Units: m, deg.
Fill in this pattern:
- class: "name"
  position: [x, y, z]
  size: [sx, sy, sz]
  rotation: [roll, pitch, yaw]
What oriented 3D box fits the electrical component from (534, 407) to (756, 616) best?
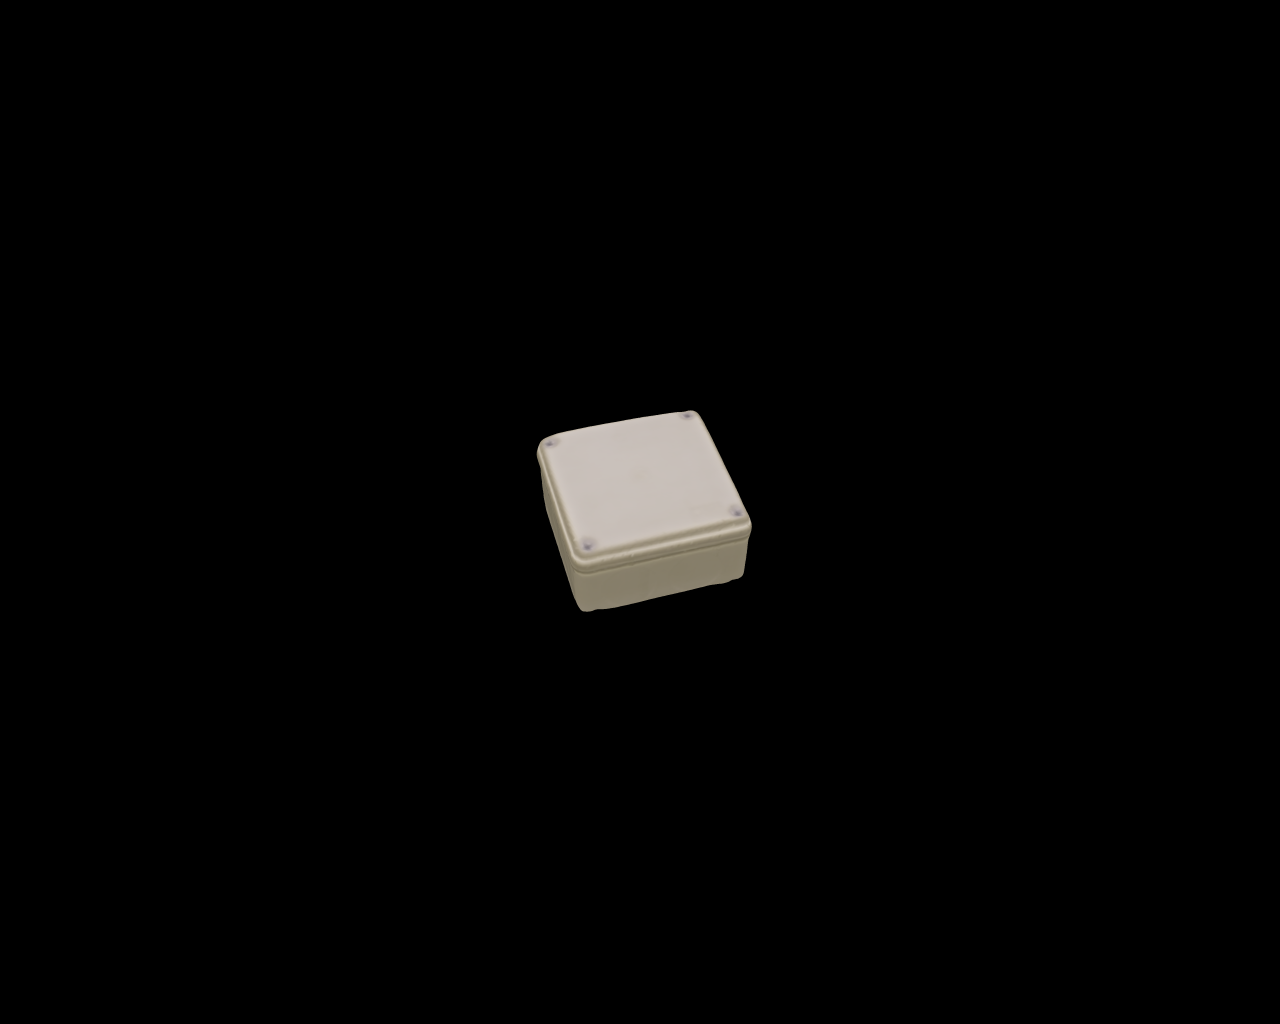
- class: "electrical component"
  position: [0.001, -0.003, 0.650]
  size: [0.109, 0.056, 0.109]
  rotation: [-11, 47, -11]
